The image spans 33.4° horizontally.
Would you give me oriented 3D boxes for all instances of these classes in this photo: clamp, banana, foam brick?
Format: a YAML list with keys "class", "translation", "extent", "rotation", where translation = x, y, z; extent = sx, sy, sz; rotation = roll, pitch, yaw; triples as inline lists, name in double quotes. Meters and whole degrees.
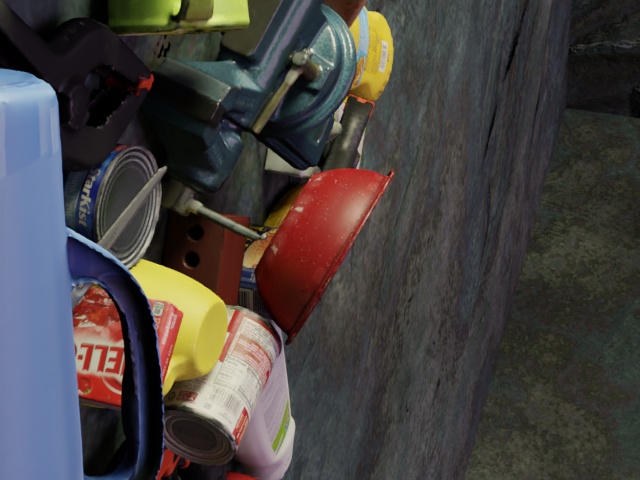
- class: "clamp"
  translation: [-0.161, -0.071, 0.631]
  extent: [0.209, 0.036, 0.164]
  rotation: [-27, 126, -69]
- class: "clamp"
  translation: [0.014, -0.066, 1.019]
  extent: [0.120, 0.039, 0.171]
  rotation: [-58, -174, 46]
- class: "banana"
  translation: [-0.037, 0.007, 1.058]
  extent: [0.069, 0.037, 0.197]
  rotation: [67, 33, -51]
- class: "foam brick"
  translation: [-0.094, 0.015, 0.864]
  extent: [0.051, 0.053, 0.078]
  rotation: [-6, 104, -72]

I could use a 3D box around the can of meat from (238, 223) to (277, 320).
- class: "can of meat"
  translation: [-0.051, 0.028, 0.954]
  extent: [0.102, 0.084, 0.057]
  rotation: [-51, 147, -55]

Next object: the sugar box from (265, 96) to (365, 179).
- class: "sugar box"
  translation: [-0.001, -0.107, 1.096]
  extent: [0.176, 0.048, 0.093]
  rotation: [3, 97, -69]

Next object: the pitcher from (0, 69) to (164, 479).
- class: "pitcher"
  translation: [-0.168, 0.042, 0.511]
  extent: [0.149, 0.145, 0.243]
  rotation: [-28, 123, -64]

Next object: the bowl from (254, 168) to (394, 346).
- class: "bowl"
  translation: [-0.006, 0.001, 0.840]
  extent: [0.162, 0.055, 0.162]
  rotation: [-59, 180, 0]

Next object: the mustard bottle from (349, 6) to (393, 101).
- class: "mustard bottle"
  translation: [0.025, -0.200, 1.099]
  extent: [0.191, 0.058, 0.096]
  rotation: [-2, 101, -72]

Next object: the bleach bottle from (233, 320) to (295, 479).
- class: "bleach bottle"
  translation: [-0.065, 0.173, 1.035]
  extent: [0.251, 0.068, 0.102]
  rotation: [83, 25, -50]

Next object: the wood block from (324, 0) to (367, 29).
- class: "wood block"
  translation: [0.040, -0.293, 0.894]
  extent: [0.206, 0.091, 0.090]
  rotation: [-57, -176, 47]

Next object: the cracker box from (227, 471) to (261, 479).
- class: "cracker box"
  translation: [-0.061, 0.334, 0.970]
  extent: [0.072, 0.164, 0.213]
  rotation: [78, 29, -55]

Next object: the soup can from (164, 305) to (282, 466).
- class: "soup can"
  translation: [-0.076, 0.108, 0.799]
  extent: [0.068, 0.068, 0.102]
  rotation: [83, 23, -44]

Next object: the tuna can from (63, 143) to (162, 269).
- class: "tuna can"
  translation: [-0.142, -0.024, 0.722]
  extent: [0.086, 0.034, 0.086]
  rotation: [11, 90, -72]

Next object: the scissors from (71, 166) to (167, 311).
- class: "scissors"
  translation: [-0.163, 0.026, 0.647]
  extent: [0.201, 0.016, 0.096]
  rotation: [-63, 152, -8]

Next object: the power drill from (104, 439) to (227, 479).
- class: "power drill"
  translation: [-0.131, 0.192, 0.850]
  extent: [0.187, 0.057, 0.184]
  rotation: [-63, 153, -49]

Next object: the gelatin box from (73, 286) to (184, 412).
- class: "gelatin box"
  translation: [-0.140, 0.070, 0.690]
  extent: [0.030, 0.089, 0.073]
  rotation: [53, 50, -66]
